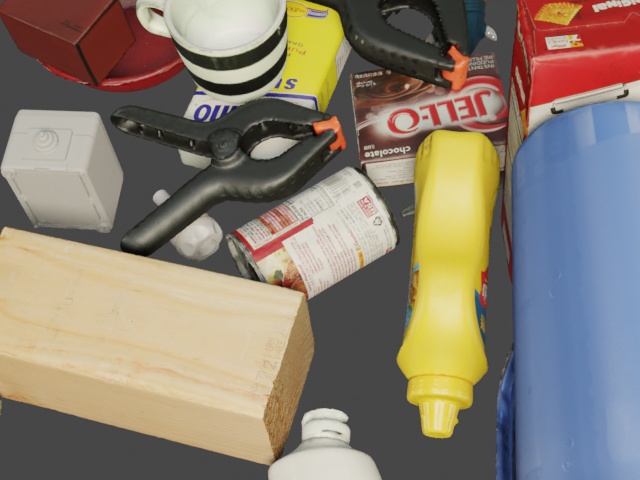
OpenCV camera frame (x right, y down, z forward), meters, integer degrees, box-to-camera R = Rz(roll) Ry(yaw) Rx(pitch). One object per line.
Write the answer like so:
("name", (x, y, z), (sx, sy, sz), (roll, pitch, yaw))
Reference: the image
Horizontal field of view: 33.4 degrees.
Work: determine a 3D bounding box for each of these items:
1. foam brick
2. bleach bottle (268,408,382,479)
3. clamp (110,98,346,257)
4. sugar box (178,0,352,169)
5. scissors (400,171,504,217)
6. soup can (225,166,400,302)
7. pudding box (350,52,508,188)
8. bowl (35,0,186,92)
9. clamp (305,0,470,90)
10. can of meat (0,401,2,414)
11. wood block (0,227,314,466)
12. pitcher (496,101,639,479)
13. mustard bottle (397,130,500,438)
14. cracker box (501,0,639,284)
("foam brick", (-0.187, -0.159, 0.789), (0.078, 0.051, 0.053), (27, 69, 20))
("bleach bottle", (-0.010, 0.219, 0.617), (0.102, 0.068, 0.251), (0, 58, 5))
("clamp", (-0.071, -0.065, 0.753), (0.171, 0.039, 0.120), (-19, 69, -1))
("sugar box", (-0.036, -0.129, 0.827), (0.093, 0.048, 0.176), (14, 62, 13))
("scissors", (0.155, -0.068, 0.791), (0.202, 0.016, 0.096), (-6, 59, 2))
("soup can", (-0.005, 0.001, 0.736), (0.102, 0.068, 0.068), (-30, 62, -12))
("pudding box", (0.082, -0.088, 0.787), (0.113, 0.039, 0.090), (-9, 53, 6))
("bowl", (-0.153, -0.174, 0.856), (0.162, 0.055, 0.162), (-3, 61, 5))
("clamp", (0.035, -0.186, 0.808), (0.164, 0.036, 0.210), (-25, 61, -11))
("can of meat", (-0.272, 0.125, 0.698), (0.084, 0.057, 0.102), (23, 65, 15))
("wood block", (-0.116, 0.069, 0.695), (0.206, 0.091, 0.090), (12, 61, 12))
("pitcher", (0.155, 0.057, 0.558), (0.149, 0.145, 0.243), (-8, 58, 15))
("mustard bottle", (0.083, 0.032, 0.692), (0.058, 0.096, 0.191), (5, 68, 6))
("cracker box", (0.202, -0.065, 0.670), (0.164, 0.214, 0.072), (-5, 52, 2))
